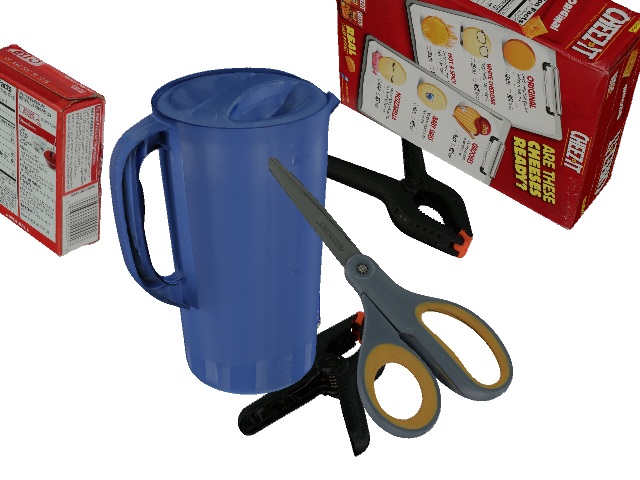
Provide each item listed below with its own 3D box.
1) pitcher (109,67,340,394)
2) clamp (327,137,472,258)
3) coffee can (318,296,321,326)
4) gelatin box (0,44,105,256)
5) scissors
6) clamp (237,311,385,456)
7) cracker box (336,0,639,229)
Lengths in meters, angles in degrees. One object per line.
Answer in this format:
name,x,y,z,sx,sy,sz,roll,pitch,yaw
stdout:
pitcher,-0.067,-0.002,0.830,0.149,0.243,0.145,5,27,9
clamp,0.094,-0.056,1.244,0.164,0.036,0.210,-16,52,-28
coffee can,-0.051,0.024,1.147,0.103,0.140,0.103,-1,21,0
gelatin box,-0.147,-0.048,0.557,0.073,0.089,0.030,31,38,30
scissors,0.018,0.036,0.624,0.202,0.096,0.016,36,-24,16
clamp,0.018,0.127,0.954,0.120,0.039,0.171,17,44,27
cracker box,0.113,-0.125,0.761,0.214,0.072,0.164,31,-28,23
